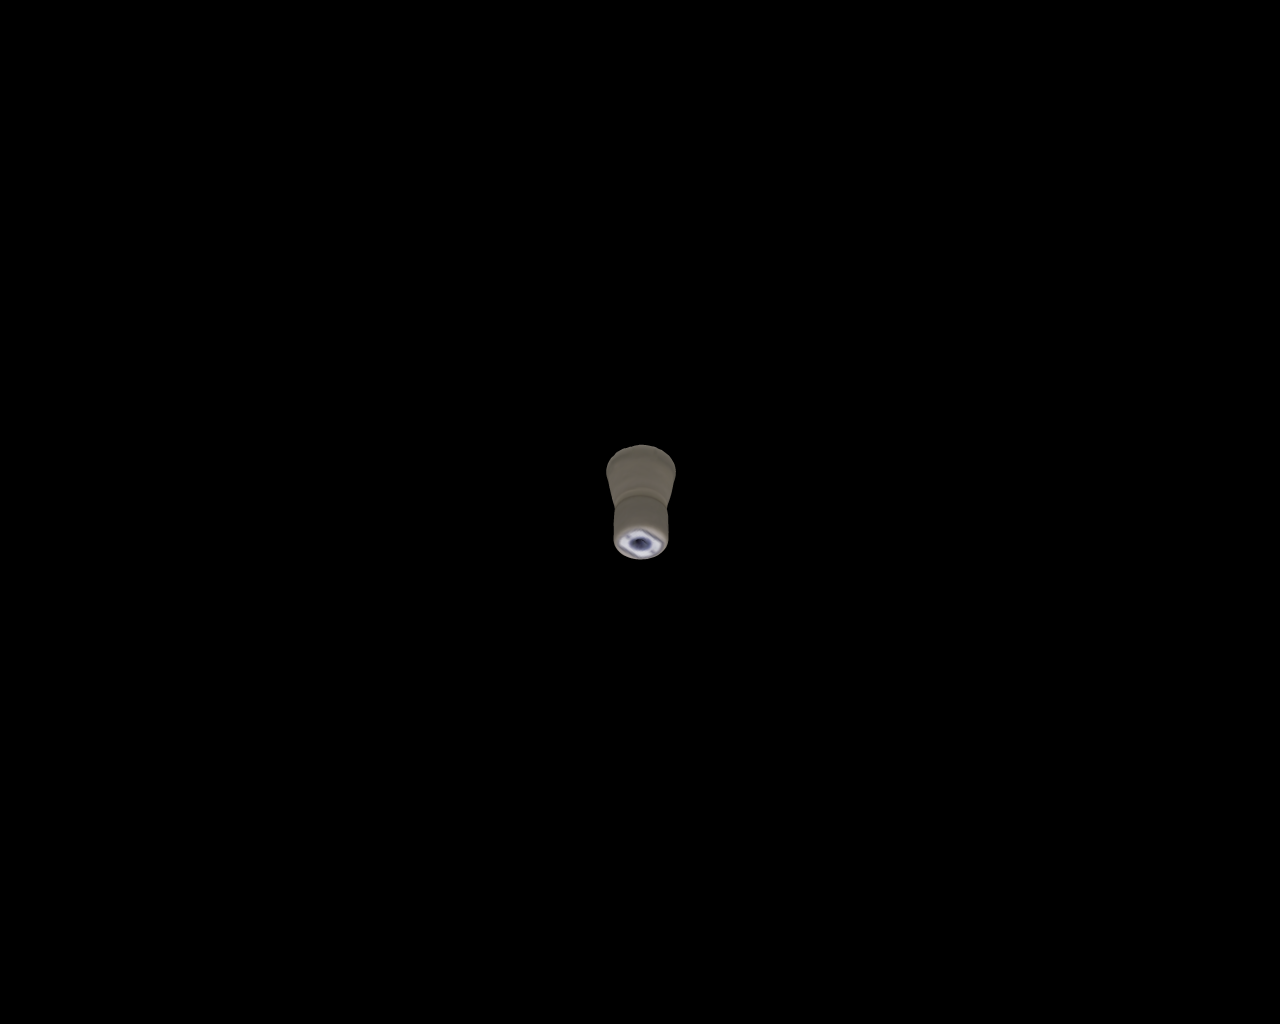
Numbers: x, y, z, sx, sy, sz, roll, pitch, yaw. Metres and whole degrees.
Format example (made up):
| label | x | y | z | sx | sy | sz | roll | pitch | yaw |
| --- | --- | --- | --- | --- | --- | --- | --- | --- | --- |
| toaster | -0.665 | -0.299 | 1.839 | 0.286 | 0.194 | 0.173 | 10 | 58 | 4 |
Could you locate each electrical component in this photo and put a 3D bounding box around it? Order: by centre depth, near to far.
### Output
| label | x | y | z | sx | sy | sz | roll | pitch | yaw |
| --- | --- | --- | --- | --- | --- | --- | --- | --- | --- |
| electrical component | 0.001 | -0.003 | 0.650 | 0.044 | 0.065 | 0.044 | 0 | -42 | 0 |
